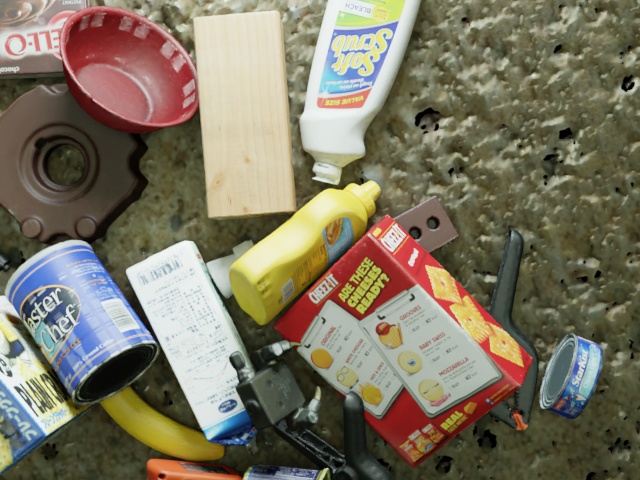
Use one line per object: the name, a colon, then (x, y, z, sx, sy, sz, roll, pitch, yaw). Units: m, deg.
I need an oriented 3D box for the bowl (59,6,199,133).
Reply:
bowl: (-0.206, -0.167, 1.118, 0.162, 0.161, 0.055, 45, 131, 1)

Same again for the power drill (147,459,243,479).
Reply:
power drill: (-0.159, 0.329, 1.122, 0.184, 0.057, 0.188, 9, 92, -25)

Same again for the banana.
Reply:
banana: (-0.191, 0.179, 1.157, 0.069, 0.037, 0.198, -42, 89, 3)

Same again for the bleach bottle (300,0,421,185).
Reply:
bleach bottle: (0.043, -0.182, 1.139, 0.102, 0.068, 0.251, 14, 93, 3)

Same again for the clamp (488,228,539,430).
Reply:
clamp: (0.183, 0.101, 1.145, 0.164, 0.036, 0.210, -31, 91, 8)

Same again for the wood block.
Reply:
wood block: (-0.077, -0.128, 1.127, 0.090, 0.091, 0.206, -5, 90, 1)

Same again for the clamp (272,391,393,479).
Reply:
clamp: (0.021, 0.241, 1.140, 0.120, 0.039, 0.171, -11, 107, 41)

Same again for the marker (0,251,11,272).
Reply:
marker: (-0.385, -0.010, 1.170, 0.121, 0.020, 0.020, 44, 91, 1)

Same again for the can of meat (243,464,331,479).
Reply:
can of meat: (-0.035, 0.288, 1.117, 0.084, 0.057, 0.102, 3, 105, 13)

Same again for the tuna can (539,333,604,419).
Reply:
tuna can: (0.264, 0.144, 1.121, 0.033, 0.086, 0.086, 22, 91, -1)

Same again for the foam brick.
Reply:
foam brick: (0.101, -0.007, 1.142, 0.078, 0.051, 0.053, -30, 89, 1)

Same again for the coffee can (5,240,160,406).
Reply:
coffee can: (-0.246, 0.085, 1.107, 0.103, 0.102, 0.140, -39, 71, 1)

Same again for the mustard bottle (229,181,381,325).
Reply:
mustard bottle: (-0.008, 0.001, 1.117, 0.191, 0.096, 0.058, -40, 62, -20)

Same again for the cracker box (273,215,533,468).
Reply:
cracker box: (0.085, 0.106, 1.105, 0.214, 0.072, 0.164, 45, 120, 1)

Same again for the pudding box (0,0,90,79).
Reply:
pudding box: (-0.306, -0.222, 1.157, 0.113, 0.039, 0.090, -4, 90, 1)
